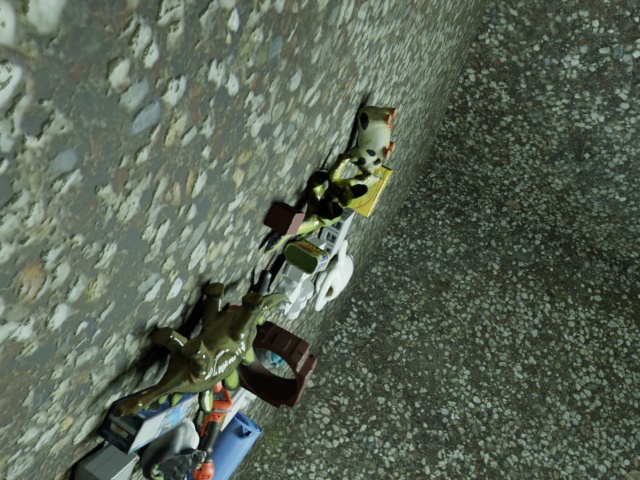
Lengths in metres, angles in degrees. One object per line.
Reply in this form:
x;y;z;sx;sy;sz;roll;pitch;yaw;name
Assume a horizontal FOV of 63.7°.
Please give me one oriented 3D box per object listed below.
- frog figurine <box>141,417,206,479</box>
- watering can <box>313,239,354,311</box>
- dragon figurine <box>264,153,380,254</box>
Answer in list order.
-0.309;0.428;1.078;0.161;0.122;0.136;41;-65;65;frog figurine
0.064;0.109;1.906;0.228;0.104;0.341;-44;160;-60;watering can
0.004;-0.064;1.265;0.415;0.123;0.238;-40;167;-23;dragon figurine
